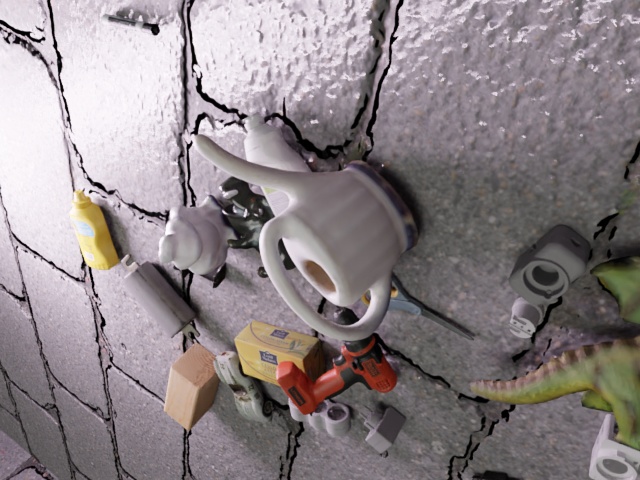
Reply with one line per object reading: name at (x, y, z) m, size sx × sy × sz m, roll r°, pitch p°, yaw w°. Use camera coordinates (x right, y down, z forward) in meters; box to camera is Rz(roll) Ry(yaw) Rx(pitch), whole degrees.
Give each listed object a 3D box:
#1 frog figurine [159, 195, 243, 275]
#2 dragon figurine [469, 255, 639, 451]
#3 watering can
frog figurine at (-0.234, 0.005, 0.928) m, size 0.122 × 0.162 × 0.135 m, roll 3°, pitch 120°, yaw 35°
dragon figurine at (0.380, 0.128, 0.624) m, size 0.410 × 0.124 × 0.240 m, roll 1°, pitch 108°, yaw 27°
watering can at (0.002, -0.035, 0.698) m, size 0.346 × 0.227 × 0.103 m, roll 56°, pitch 150°, yaw -8°
